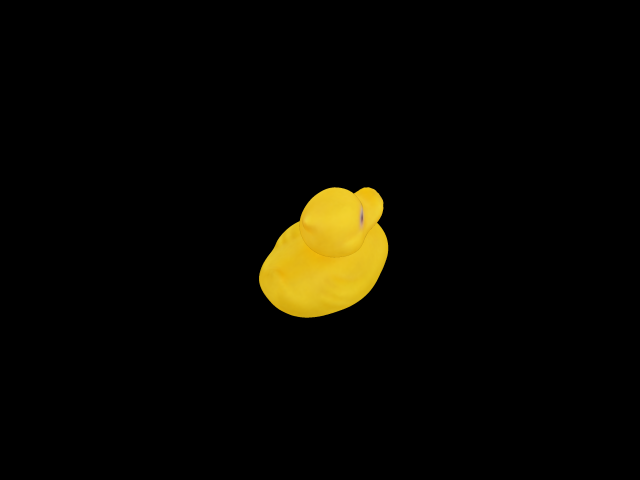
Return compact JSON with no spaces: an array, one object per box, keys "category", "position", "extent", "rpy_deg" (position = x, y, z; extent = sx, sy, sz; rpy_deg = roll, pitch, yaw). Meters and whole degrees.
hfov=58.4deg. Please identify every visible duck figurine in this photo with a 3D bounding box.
[{"category":"duck figurine","position":[0.004,0.001,0.400],"extent":[0.105,0.086,0.077],"rpy_deg":[-32,64,-18]}]
